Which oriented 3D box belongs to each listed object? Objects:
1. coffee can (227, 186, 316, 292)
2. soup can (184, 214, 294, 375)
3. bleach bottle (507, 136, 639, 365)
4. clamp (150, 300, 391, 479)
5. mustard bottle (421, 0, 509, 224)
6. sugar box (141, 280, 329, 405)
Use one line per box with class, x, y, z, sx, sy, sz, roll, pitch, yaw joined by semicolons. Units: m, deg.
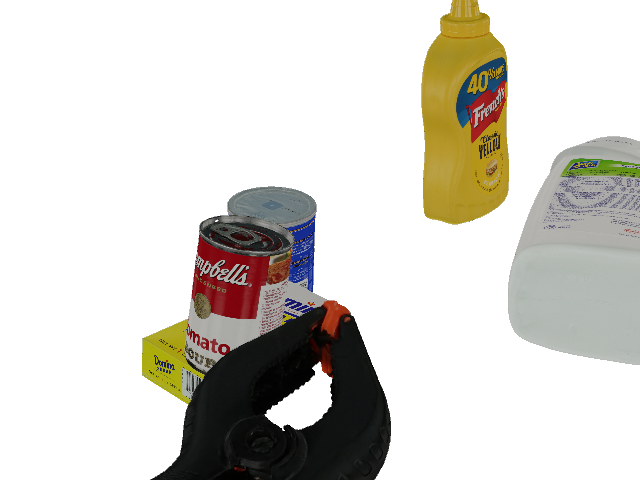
coffee can;-0.057;0.021;1.251;0.103;0.140;0.103;1;26;-1
soup can;-0.059;0.041;0.766;0.068;0.102;0.068;9;21;-4
bleach bottle;0.184;-0.013;0.664;0.103;0.068;0.250;8;25;17
clamp;-0.014;0.092;0.387;0.120;0.039;0.171;25;49;18
mustard bottle;0.125;-0.117;0.914;0.058;0.192;0.096;17;32;39
sugar box;-0.063;0.091;0.956;0.093;0.048;0.175;25;34;34
